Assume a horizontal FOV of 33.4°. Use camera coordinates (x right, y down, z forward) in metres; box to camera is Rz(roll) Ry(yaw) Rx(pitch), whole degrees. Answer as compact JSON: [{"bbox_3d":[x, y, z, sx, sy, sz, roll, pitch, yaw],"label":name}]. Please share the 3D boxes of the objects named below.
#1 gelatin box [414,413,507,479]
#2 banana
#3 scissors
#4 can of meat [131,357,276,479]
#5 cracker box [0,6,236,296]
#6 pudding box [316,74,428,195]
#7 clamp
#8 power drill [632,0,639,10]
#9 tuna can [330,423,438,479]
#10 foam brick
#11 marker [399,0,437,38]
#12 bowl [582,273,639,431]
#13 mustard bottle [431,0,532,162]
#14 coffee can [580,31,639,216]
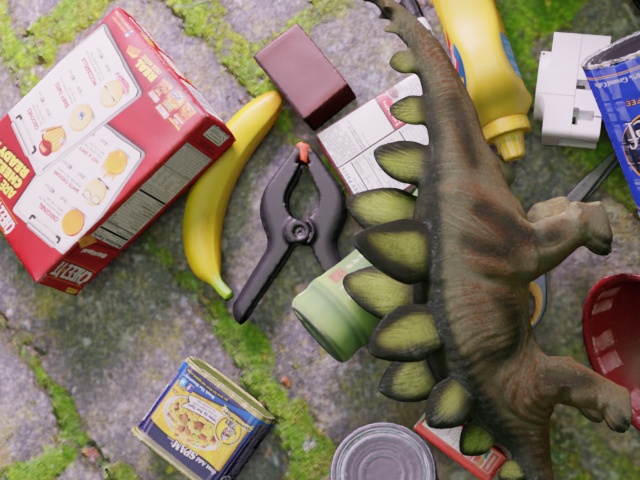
[{"bbox_3d":[0.118,0.167,0.884,0.073,0.089,0.030,36,88,13],"label":"gelatin box"},{"bbox_3d":[-0.086,-0.045,0.979,0.070,0.037,0.198,12,84,13],"label":"banana"},{"bbox_3d":[0.204,0.009,0.922,0.202,0.016,0.096,-33,80,7],"label":"scissors"},{"bbox_3d":[-0.101,0.165,0.948,0.102,0.057,0.084,35,89,13],"label":"can of meat"},{"bbox_3d":[-0.204,-0.080,0.975,0.214,0.072,0.164,-43,63,6],"label":"cracker box"},{"bbox_3d":[0.066,-0.084,0.951,0.113,0.039,0.090,-32,79,8],"label":"pudding box"},{"bbox_3d":[-0.006,0.001,0.958,0.120,0.039,0.171,10,88,2],"label":"clamp"},{"bbox_3d":[0.378,-0.197,0.889,0.188,0.057,0.184,-36,81,9],"label":"power drill"},{"bbox_3d":[0.051,0.189,0.846,0.086,0.034,0.086,-3,61,6],"label":"tuna can"},{"bbox_3d":[-0.013,-0.147,0.968,0.051,0.053,0.078,-39,79,5],"label":"foam brick"},{"bbox_3d":[0.102,-0.170,0.963,0.020,0.020,0.121,-27,79,8],"label":"marker"},{"bbox_3d":[0.285,0.090,0.845,0.055,0.162,0.162,-25,77,-25],"label":"bowl"},{"bbox_3d":[0.139,-0.159,0.914,0.058,0.096,0.191,-18,80,9],"label":"mustard bottle"},{"bbox_3d":[0.281,-0.096,0.851,0.103,0.103,0.140,-23,102,8],"label":"coffee can"}]
